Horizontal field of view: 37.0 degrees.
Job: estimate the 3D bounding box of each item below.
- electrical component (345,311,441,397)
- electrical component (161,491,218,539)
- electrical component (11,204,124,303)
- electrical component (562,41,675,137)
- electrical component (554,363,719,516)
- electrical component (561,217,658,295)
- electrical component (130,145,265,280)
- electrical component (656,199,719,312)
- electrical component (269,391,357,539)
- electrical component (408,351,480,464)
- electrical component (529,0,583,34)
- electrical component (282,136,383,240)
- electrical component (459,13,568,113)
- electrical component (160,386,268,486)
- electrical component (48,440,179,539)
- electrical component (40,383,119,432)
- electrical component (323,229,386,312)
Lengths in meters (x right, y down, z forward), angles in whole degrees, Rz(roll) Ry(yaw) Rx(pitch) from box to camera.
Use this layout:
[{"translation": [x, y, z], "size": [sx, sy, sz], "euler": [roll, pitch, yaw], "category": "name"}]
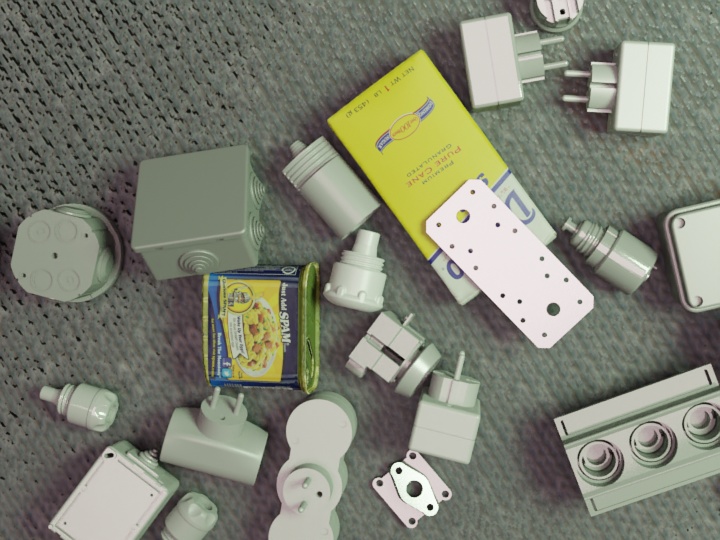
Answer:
[{"translation": [0.030, 0.066, 0.840], "size": [0.055, 0.048, 0.066], "euler": [38, 97, 10], "category": "electrical component"}, {"translation": [-0.145, 0.211, 0.873], "size": [0.035, 0.035, 0.061], "euler": [40, 100, 2], "category": "electrical component"}, {"translation": [-0.234, -0.013, 0.859], "size": [0.080, 0.051, 0.080], "euler": [0, 94, 6], "category": "electrical component"}, {"translation": [0.191, -0.136, 0.807], "size": [0.077, 0.047, 0.065], "euler": [4, 94, 6], "category": "electrical component"}, {"translation": [0.217, 0.126, 0.814], "size": [0.121, 0.063, 0.078], "euler": [-21, 91, 7], "category": "electrical component"}, {"translation": [0.189, -0.014, 0.819], "size": [0.078, 0.040, 0.040], "euler": [34, 97, 3], "category": "electrical component"}, {"translation": [-0.123, -0.043, 0.827], "size": [0.100, 0.048, 0.099], "euler": [-8, 53, 7], "category": "electrical component"}, {"translation": [0.286, -0.018, 0.800], "size": [0.113, 0.057, 0.078], "euler": [-13, 92, 7], "category": "electrical component"}, {"translation": [-0.039, 0.168, 0.839], "size": [0.052, 0.074, 0.138], "euler": [10, 95, 6], "category": "electrical component"}, {"translation": [0.070, 0.100, 0.826], "size": [0.047, 0.066, 0.076], "euler": [13, 95, 5], "category": "electrical component"}, {"translation": [0.149, -0.200, 0.808], "size": [0.040, 0.046, 0.040], "euler": [0, 95, 6], "category": "electrical component"}, {"translation": [-0.025, -0.068, 0.837], "size": [0.043, 0.043, 0.081], "euler": [-41, 89, 7], "category": "electrical component"}, {"translation": [0.118, -0.159, 0.813], "size": [0.077, 0.047, 0.065], "euler": [-9, 93, 7], "category": "electrical component"}, {"translation": [-0.111, 0.125, 0.845], "size": [0.077, 0.043, 0.079], "euler": [16, 119, -4], "category": "electrical component"}, {"translation": [-0.191, 0.182, 0.866], "size": [0.062, 0.061, 0.096], "euler": [37, 89, 3], "category": "electrical component"}, {"translation": [-0.230, 0.108, 0.875], "size": [0.061, 0.035, 0.035], "euler": [16, 95, 7], "category": "electrical component"}, {"translation": [0.000, 0.000, 0.839], "size": [0.048, 0.048, 0.062], "euler": [13, 88, 5], "category": "electrical component"}]
